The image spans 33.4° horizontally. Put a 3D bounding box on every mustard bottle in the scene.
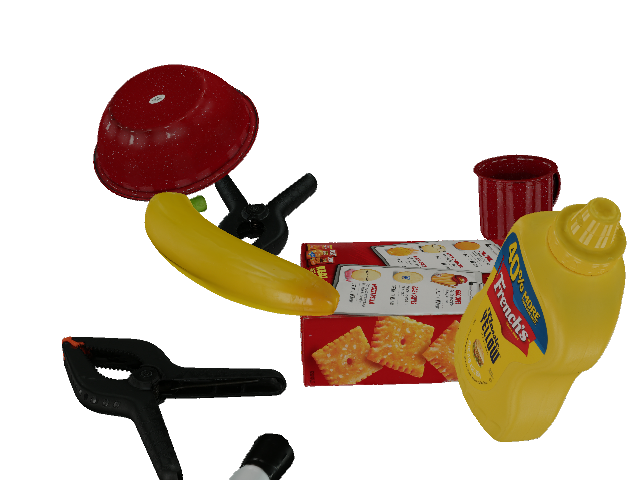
[{"bbox_3d":[0.134,0.039,0.636,0.058,0.096,0.192,-1,-35,-13],"label":"mustard bottle"}]

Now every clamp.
[{"bbox_3d":[-0.147,0.132,0.975,0.210,0.036,0.164,25,37,31],"label":"clamp"},{"bbox_3d":[-0.062,-0.026,1.201,0.120,0.039,0.171,-8,42,4],"label":"clamp"}]

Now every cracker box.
[{"bbox_3d":[0.089,0.060,0.920,0.213,0.072,0.164,-1,21,-1],"label":"cracker box"}]

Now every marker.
[{"bbox_3d":[-0.039,0.111,0.414,0.020,0.020,0.121,0,22,22],"label":"marker"}]

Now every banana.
[{"bbox_3d":[-0.065,0.003,0.683,0.069,0.037,0.198,-14,29,-28],"label":"banana"}]

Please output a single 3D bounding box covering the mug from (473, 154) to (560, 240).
[{"bbox_3d":[0.231,-0.048,1.218,0.117,0.081,0.093,-21,27,-35],"label":"mug"}]

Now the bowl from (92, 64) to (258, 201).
[{"bbox_3d":[-0.141,-0.111,0.977,0.162,0.162,0.055,0,-41,17],"label":"bowl"}]
